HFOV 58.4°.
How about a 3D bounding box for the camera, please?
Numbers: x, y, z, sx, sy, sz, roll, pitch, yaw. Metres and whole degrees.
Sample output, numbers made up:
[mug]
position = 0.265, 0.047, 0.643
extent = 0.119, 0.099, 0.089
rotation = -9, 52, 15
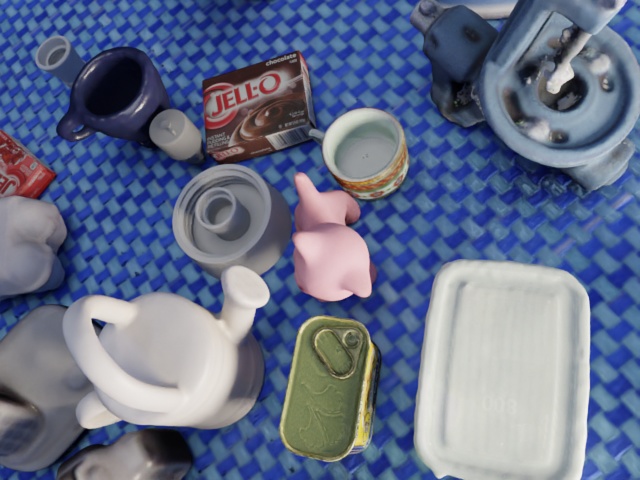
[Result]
[camera]
position = -0.162, 0.240, 0.450
extent = 0.143, 0.101, 0.136
rotation = -37, 66, 1

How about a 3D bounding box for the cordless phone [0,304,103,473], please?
[cordless phone]
position = -0.265, 0.117, 0.475
extent = 0.094, 0.185, 0.148
rotation = 34, 83, 23

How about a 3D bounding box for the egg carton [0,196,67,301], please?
[egg carton]
position = -0.337, 0.014, 0.594
extent = 0.150, 0.069, 0.107
rotation = -13, 69, 11

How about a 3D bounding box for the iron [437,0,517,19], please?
[iron]
position = 0.213, -0.295, 0.511
extent = 0.258, 0.142, 0.118
rotation = -18, 68, 9

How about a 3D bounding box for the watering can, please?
[watering can]
position = -0.117, 0.085, 0.441
extent = 0.100, 0.194, 0.173
rotation = 30, 82, 23

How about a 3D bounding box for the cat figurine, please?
[cat figurine]
position = 0.004, 0.002, 0.478
extent = 0.067, 0.118, 0.127
rotation = -21, 67, 8

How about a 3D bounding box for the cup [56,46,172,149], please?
[cup]
position = -0.201, -0.127, 0.592
extent = 0.118, 0.095, 0.091
rotation = -39, 66, 0

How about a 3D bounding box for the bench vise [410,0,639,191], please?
[bench vise]
position = 0.145, -0.134, 0.430
extent = 0.206, 0.220, 0.121
rotation = 22, 78, 21
